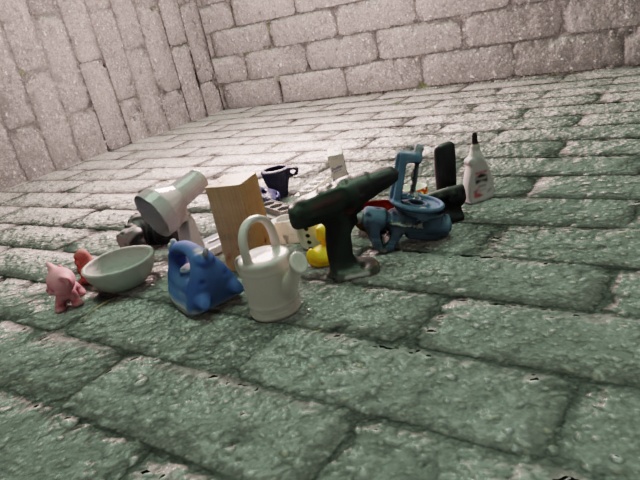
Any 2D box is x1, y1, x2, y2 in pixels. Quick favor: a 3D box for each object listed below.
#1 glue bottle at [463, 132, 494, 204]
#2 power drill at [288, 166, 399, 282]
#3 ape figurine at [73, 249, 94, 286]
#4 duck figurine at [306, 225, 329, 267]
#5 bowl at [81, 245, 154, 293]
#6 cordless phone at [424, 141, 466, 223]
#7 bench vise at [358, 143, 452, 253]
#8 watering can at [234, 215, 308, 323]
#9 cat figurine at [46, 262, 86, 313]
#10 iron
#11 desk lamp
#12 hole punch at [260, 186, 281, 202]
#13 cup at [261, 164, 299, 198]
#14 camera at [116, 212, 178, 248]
[{"bbox_3d":[0.384,-0.179,1.404,0.078,0.173,0.037,-20,23,-19],"label":"glue bottle"},{"bbox_3d":[0.059,-0.030,1.152,0.229,0.209,0.075,-12,22,0],"label":"power drill"},{"bbox_3d":[-0.574,0.065,1.403,0.076,0.092,0.077,-14,22,-5],"label":"ape figurine"},{"bbox_3d":[0.012,0.005,1.259,0.105,0.086,0.077,-27,26,-33],"label":"duck figurine"},{"bbox_3d":[-0.461,0.077,1.338,0.167,0.075,0.167,-10,22,4],"label":"bowl"},{"bbox_3d":[0.260,-0.129,1.327,0.148,0.185,0.094,-18,23,-16],"label":"cordless phone"},{"bbox_3d":[0.171,-0.086,1.219,0.208,0.220,0.121,-17,22,-14],"label":"bench vise"},{"bbox_3d":[-0.095,0.045,1.064,0.172,0.194,0.101,-4,23,19],"label":"watering can"},{"bbox_3d":[-0.583,0.096,1.297,0.067,0.118,0.127,-18,22,-15],"label":"cat figurine"},{"bbox_3d":[-0.270,0.059,1.194,0.119,0.142,0.257,-26,26,-32],"label":"iron"},{"bbox_3d":[-0.329,-0.055,1.408,0.117,0.214,0.204,11,31,45],"label":"desk lamp"},{"bbox_3d":[-0.166,-0.122,1.659,0.101,0.091,0.108,-11,22,3],"label":"hole punch"},{"bbox_3d":[-0.117,-0.181,1.776,0.117,0.095,0.091,-9,22,7],"label":"cup"},{"bbox_3d":[-0.455,-0.022,1.548,0.136,0.101,0.143,-4,23,18],"label":"camera"}]
